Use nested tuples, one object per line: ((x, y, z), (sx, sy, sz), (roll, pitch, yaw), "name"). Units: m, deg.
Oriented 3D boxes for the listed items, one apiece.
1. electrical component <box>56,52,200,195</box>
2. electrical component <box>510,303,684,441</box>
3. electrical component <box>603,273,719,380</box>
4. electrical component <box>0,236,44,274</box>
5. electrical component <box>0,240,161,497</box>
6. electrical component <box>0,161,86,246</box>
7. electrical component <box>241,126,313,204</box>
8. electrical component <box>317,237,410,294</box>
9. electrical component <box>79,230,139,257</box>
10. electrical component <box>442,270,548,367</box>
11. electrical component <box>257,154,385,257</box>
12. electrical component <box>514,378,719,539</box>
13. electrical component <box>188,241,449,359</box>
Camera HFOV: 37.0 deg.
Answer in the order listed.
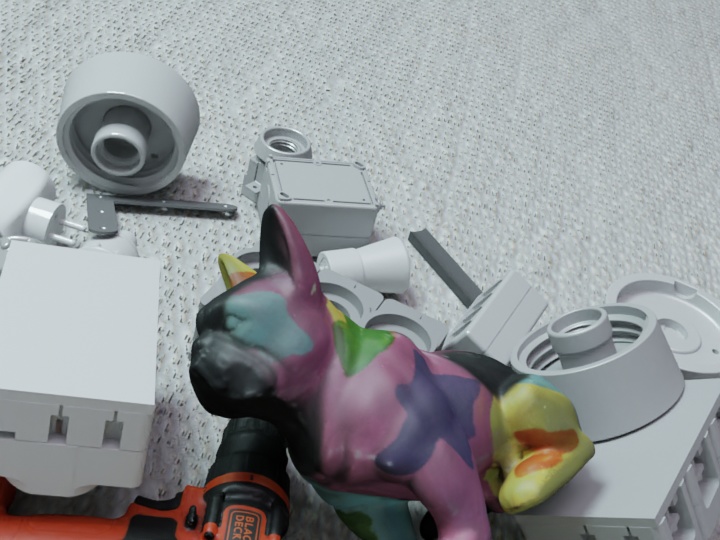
((-0.182, -0.107, 0.833), (0.108, 0.108, 0.060), (10, 44, -7), "electrical component")
((0.151, 0.060, 0.709), (0.108, 0.060, 0.108), (-20, 16, 6), "electrical component")
((0.225, 0.060, 0.805), (0.108, 0.060, 0.108), (10, 38, -8), "electrical component")
((-0.228, 0.011, 0.716), (0.048, 0.048, 0.062), (4, 46, -16), "electrical component")
((-0.160, 0.051, 0.593), (0.089, 0.061, 0.150), (8, 27, -13), "electrical component")
((-0.238, -0.036, 0.771), (0.079, 0.043, 0.077), (18, 37, 2), "electrical component")
((-0.066, -0.084, 0.884), (0.048, 0.055, 0.066), (35, 41, 23), "electrical component")
((0.000, 0.000, 0.816), (0.065, 0.044, 0.044), (-7, 43, -21), "electrical component")
((-0.175, -0.007, 0.757), (0.048, 0.048, 0.062), (17, 31, 1), "electrical component")
((0.107, 0.057, 0.775), (0.076, 0.047, 0.083), (44, 46, -2), "electrical component")
((-0.029, -0.046, 0.845), (0.096, 0.061, 0.061), (3, 39, -17), "electrical component")
((0.174, 0.134, 0.668), (0.089, 0.061, 0.150), (-9, 21, 38), "electrical component")
((-0.027, 0.046, 0.729), (0.150, 0.061, 0.089), (25, 38, 12), "electrical component")
